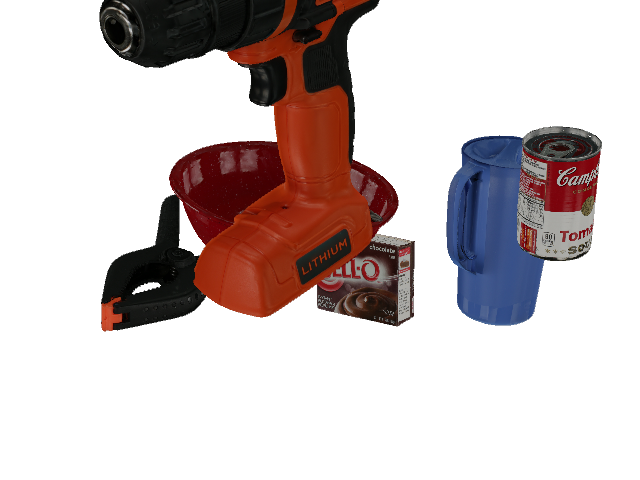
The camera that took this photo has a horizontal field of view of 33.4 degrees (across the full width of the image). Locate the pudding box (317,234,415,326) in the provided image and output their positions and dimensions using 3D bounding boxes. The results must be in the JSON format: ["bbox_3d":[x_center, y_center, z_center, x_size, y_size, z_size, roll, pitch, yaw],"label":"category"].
[{"bbox_3d":[0.048,0.037,1.165,0.114,0.090,0.039,9,19,35],"label":"pudding box"}]

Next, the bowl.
[{"bbox_3d":[-0.028,-0.016,0.758,0.162,0.055,0.162,6,26,-3],"label":"bowl"}]

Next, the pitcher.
[{"bbox_3d":[0.239,-0.010,1.435,0.149,0.243,0.145,4,23,4],"label":"pitcher"}]

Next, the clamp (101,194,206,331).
[{"bbox_3d":[-0.139,0.021,1.001,0.165,0.036,0.209,25,36,30],"label":"clamp"}]

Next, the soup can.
[{"bbox_3d":[0.210,-0.041,0.948,0.068,0.102,0.068,-2,29,1],"label":"soup can"}]

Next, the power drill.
[{"bbox_3d":[-0.025,-0.060,0.506,0.057,0.188,0.184,25,39,31],"label":"power drill"}]
